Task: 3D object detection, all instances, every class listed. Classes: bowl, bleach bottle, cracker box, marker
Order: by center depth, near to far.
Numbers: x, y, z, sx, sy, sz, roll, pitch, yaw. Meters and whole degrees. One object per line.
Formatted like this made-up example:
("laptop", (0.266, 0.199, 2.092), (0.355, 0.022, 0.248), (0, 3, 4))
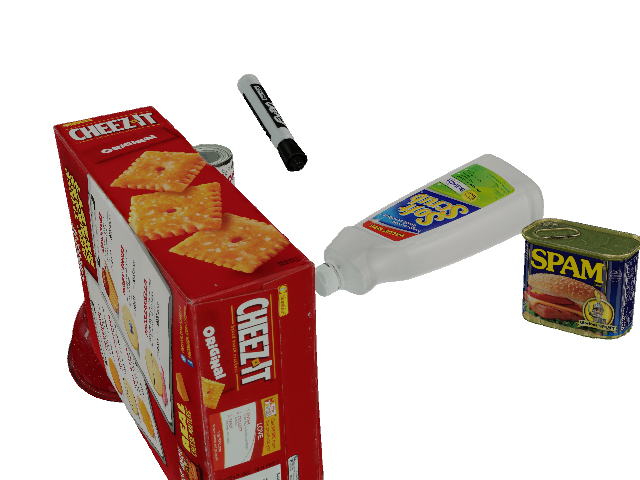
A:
("cracker box", (-0.075, 0.040, 0.593), (0.072, 0.164, 0.214), (-16, 34, -22))
("marker", (-0.040, -0.097, 0.878), (0.020, 0.020, 0.121), (0, 40, -30))
("bowl", (-0.170, 0.073, 1.004), (0.162, 0.055, 0.162), (-9, 41, 8))
("bleach bottle", (0.105, -0.004, 1.110), (0.250, 0.068, 0.103), (-27, 44, -22))

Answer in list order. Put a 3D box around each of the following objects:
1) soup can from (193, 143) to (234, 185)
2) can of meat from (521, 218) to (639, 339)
("soup can", (-0.134, -0.055, 1.253), (0.068, 0.102, 0.068), (-1, 29, 0))
("can of meat", (0.229, 0.034, 0.946), (0.102, 0.084, 0.057), (14, 27, 35))
